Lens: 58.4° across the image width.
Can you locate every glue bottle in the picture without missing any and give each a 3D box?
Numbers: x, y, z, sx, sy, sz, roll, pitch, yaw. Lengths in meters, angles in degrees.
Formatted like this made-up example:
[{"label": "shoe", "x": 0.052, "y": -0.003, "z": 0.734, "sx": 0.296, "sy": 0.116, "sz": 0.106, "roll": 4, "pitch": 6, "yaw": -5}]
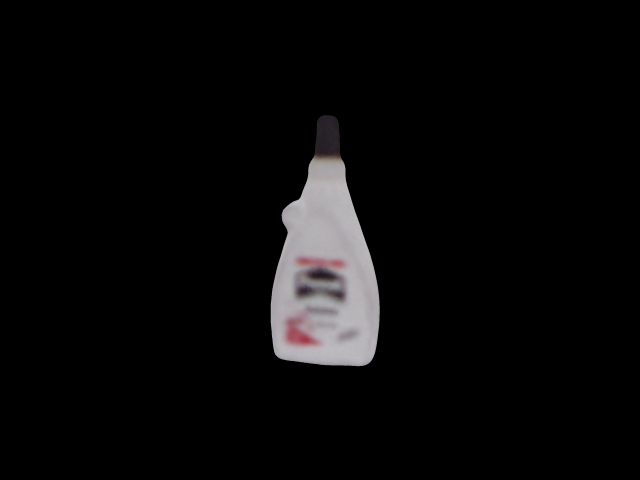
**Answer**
[{"label": "glue bottle", "x": 0.004, "y": 0.001, "z": 0.400, "sx": 0.078, "sy": 0.173, "sz": 0.037, "roll": 2, "pitch": 14, "yaw": 7}]
